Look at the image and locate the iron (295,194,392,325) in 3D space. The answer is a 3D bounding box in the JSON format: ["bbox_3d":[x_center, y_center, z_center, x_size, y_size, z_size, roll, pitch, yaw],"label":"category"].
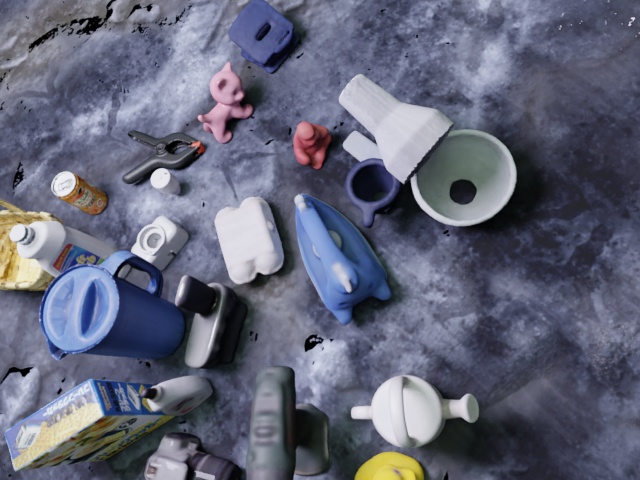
[{"bbox_3d":[0.009,0.003,0.947,0.118,0.142,0.258,-33,68,4],"label":"iron"}]

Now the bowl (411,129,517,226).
[{"bbox_3d":[0.238,-0.094,0.951,0.167,0.075,0.167,-4,73,14],"label":"bowl"}]

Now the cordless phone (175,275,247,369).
[{"bbox_3d":[-0.203,0.134,0.940,0.094,0.185,0.148,6,75,17],"label":"cordless phone"}]

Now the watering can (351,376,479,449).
[{"bbox_3d":[0.132,0.241,0.814,0.173,0.194,0.101,-28,69,6],"label":"watering can"}]

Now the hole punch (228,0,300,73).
[{"bbox_3d":[-0.109,-0.405,1.128,0.101,0.091,0.109,36,85,22],"label":"hole punch"}]

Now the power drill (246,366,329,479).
[{"bbox_3d":[-0.048,0.304,0.835,0.075,0.209,0.229,-8,72,13],"label":"power drill"}]

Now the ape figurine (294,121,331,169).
[{"bbox_3d":[-0.019,-0.182,1.037,0.078,0.092,0.076,-34,68,3],"label":"ape figurine"}]

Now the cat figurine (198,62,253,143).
[{"bbox_3d":[-0.186,-0.267,1.093,0.067,0.118,0.128,35,85,22],"label":"cat figurine"}]

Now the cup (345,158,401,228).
[{"bbox_3d":[0.095,-0.068,0.971,0.091,0.095,0.118,4,75,16],"label":"cup"}]

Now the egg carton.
[{"bbox_3d":[-0.125,0.000,1.022,0.107,0.069,0.150,-23,69,7],"label":"egg carton"}]

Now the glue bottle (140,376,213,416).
[{"bbox_3d":[-0.240,0.250,0.922,0.078,0.173,0.037,-41,68,1],"label":"glue bottle"}]

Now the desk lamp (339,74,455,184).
[{"bbox_3d":[0.115,-0.170,0.932,0.202,0.214,0.118,40,87,22],"label":"desk lamp"}]

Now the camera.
[{"bbox_3d":[-0.206,0.391,0.909,0.136,0.101,0.143,8,76,17],"label":"camera"}]

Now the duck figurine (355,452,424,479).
[{"bbox_3d":[0.099,0.357,0.847,0.104,0.086,0.077,-12,71,11],"label":"duck figurine"}]
